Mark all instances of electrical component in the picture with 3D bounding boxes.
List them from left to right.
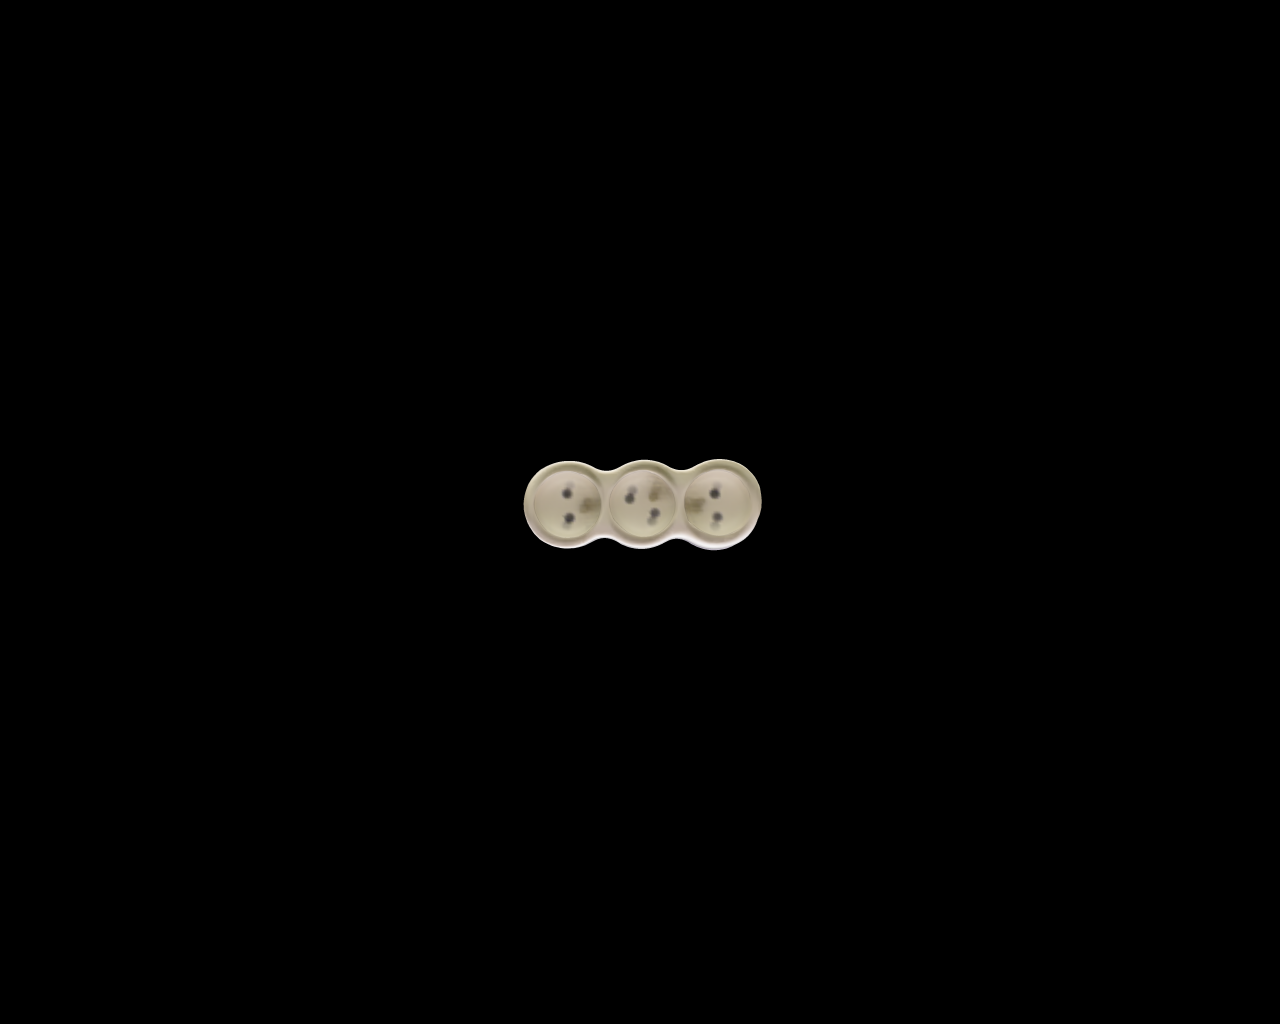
[{"bbox_3d":[0.001,-0.003,0.650,0.138,0.052,0.073,0,-4,-2],"label":"electrical component"}]
